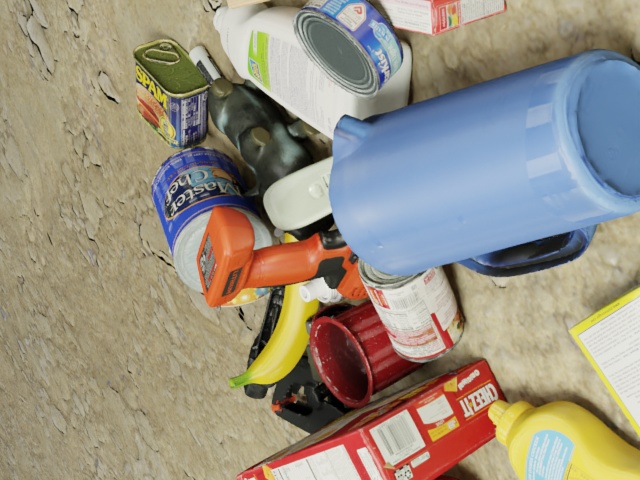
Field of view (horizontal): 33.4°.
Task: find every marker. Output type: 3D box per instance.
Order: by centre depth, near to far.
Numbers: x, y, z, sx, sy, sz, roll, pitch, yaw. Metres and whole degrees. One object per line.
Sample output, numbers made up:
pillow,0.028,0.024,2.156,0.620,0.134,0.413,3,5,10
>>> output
marker,-0.102,-0.157,1.142,0.121,0.020,0.020,57,148,16

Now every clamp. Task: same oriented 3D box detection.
clamp,0.003,0.156,1.173,0.210,0.036,0.164,-17,94,55
clamp,-0.064,0.142,1.220,0.039,0.120,0.172,15,142,-1

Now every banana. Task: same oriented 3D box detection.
banana,-0.032,0.070,1.114,0.037,0.069,0.198,21,93,48

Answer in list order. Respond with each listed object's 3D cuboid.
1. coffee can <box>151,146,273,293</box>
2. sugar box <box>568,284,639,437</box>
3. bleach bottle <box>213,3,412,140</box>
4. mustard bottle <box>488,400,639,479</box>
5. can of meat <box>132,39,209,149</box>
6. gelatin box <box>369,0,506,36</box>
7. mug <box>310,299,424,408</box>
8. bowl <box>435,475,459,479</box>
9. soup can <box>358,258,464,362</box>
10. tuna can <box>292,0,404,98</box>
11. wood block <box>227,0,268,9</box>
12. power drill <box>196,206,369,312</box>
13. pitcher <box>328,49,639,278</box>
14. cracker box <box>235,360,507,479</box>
coffee can,-0.117,-0.023,1.133,0.140,0.102,0.103,-119,24,-53
sugar box,0.259,0.113,0.742,0.176,0.048,0.093,56,148,10
bleach bottle,-0.022,-0.171,0.970,0.251,0.068,0.103,38,135,43
mustard bottle,0.209,0.184,0.852,0.192,0.058,0.096,34,134,42
can of meat,-0.168,-0.163,1.205,0.102,0.057,0.084,46,146,32
gelatin box,0.081,-0.178,0.792,0.089,0.073,0.030,24,130,48
mug,0.042,0.097,1.028,0.117,0.081,0.093,33,136,42
bowl,0.129,0.281,1.027,0.162,0.055,0.162,37,148,28
soup can,0.079,0.048,0.921,0.069,0.068,0.102,31,156,45
tuna can,0.022,-0.150,0.806,0.086,0.033,0.086,40,164,13
wood block,0.001,-0.250,0.852,0.206,0.090,0.091,5,115,55
power drill,-0.006,0.001,0.942,0.185,0.187,0.057,116,144,-52
pitcher,0.132,-0.047,0.769,0.243,0.149,0.145,-14,83,56
cracker box,0.048,0.193,0.978,0.214,0.163,0.072,-33,81,50
